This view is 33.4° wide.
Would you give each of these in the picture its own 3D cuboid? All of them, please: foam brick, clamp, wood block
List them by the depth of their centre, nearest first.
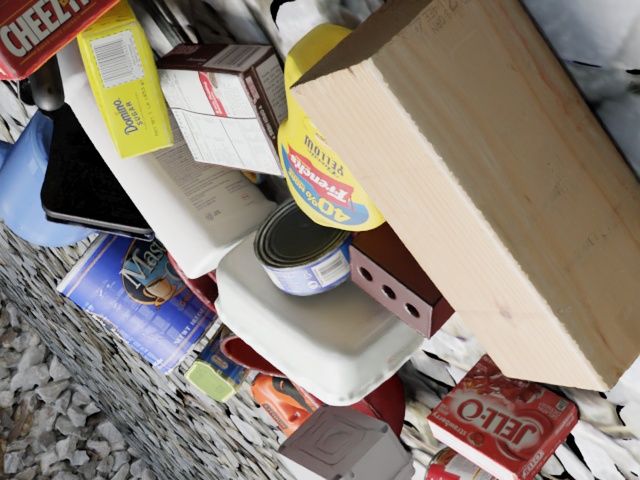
[{"bbox_3d":[0.091,-0.029,0.554,0.206,0.090,0.091,52,159,-16],"label":"wood block"},{"bbox_3d":[0.065,0.021,0.758,0.078,0.051,0.053,37,158,23],"label":"foam brick"},{"bbox_3d":[-0.233,-0.183,0.862,0.120,0.039,0.171,30,128,56],"label":"clamp"}]

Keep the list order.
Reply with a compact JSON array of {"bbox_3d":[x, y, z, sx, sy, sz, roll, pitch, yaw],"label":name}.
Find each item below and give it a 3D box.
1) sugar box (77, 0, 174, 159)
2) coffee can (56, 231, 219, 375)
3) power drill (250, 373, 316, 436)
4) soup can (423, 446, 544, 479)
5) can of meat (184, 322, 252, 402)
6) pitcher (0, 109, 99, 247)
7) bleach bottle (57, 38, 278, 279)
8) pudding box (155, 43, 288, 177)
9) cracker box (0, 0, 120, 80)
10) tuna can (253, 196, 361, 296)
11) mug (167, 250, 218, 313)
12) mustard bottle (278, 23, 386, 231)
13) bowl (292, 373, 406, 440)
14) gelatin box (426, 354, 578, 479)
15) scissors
[{"bbox_3d":[-0.153,-0.135,0.785,0.176,0.048,0.093,-129,24,-59],"label":"sugar box"},{"bbox_3d":[-0.176,0.052,1.066,0.140,0.102,0.103,40,161,-8],"label":"coffee can"},{"bbox_3d":[0.005,0.200,1.221,0.184,0.057,0.188,54,156,-10],"label":"power drill"},{"bbox_3d":[0.150,0.229,0.967,0.068,0.068,0.102,53,158,-19],"label":"soup can"},{"bbox_3d":[-0.089,0.113,1.083,0.057,0.083,0.102,37,157,-2],"label":"can of meat"},{"bbox_3d":[-0.258,-0.071,1.133,0.243,0.149,0.145,155,105,-66],"label":"pitcher"},{"bbox_3d":[-0.144,-0.092,0.917,0.251,0.102,0.068,54,134,6],"label":"bleach bottle"},{"bbox_3d":[-0.065,-0.097,0.783,0.114,0.039,0.090,14,138,47],"label":"pudding box"},{"bbox_3d":[-0.195,-0.183,0.720,0.214,0.164,0.072,16,147,55],"label":"cracker box"},{"bbox_3d":[-0.005,0.001,0.810,0.086,0.086,0.033,23,152,47],"label":"tuna can"},{"bbox_3d":[-0.086,0.016,1.006,0.093,0.081,0.117,51,159,-13],"label":"mug"},{"bbox_3d":[0.015,-0.056,0.700,0.096,0.058,0.192,41,160,10],"label":"mustard bottle"},{"bbox_3d":[0.031,0.139,1.049,0.162,0.055,0.162,39,159,18],"label":"bowl"},{"bbox_3d":[0.137,0.136,0.804,0.089,0.073,0.030,29,154,40],"label":"gelatin box"},{"bbox_3d":[-0.078,-0.117,0.831,0.096,0.016,0.201,23,150,45],"label":"scissors"}]
